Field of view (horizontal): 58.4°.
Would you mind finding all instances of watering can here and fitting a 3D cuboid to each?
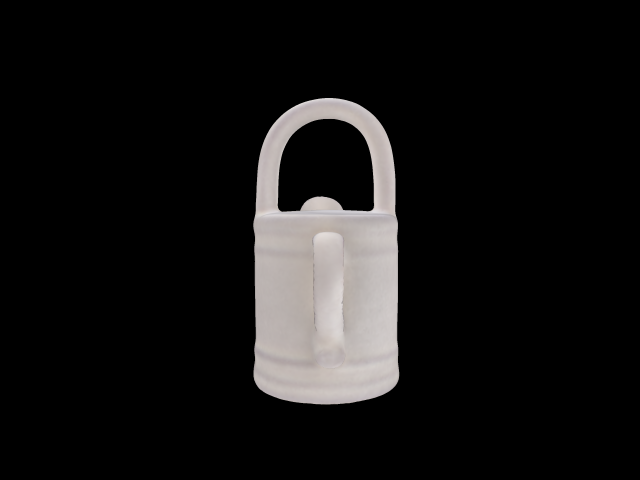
[{"bbox_3d":[0.001,0.001,0.400,0.101,0.194,0.172,-2,4,-23],"label":"watering can"}]
